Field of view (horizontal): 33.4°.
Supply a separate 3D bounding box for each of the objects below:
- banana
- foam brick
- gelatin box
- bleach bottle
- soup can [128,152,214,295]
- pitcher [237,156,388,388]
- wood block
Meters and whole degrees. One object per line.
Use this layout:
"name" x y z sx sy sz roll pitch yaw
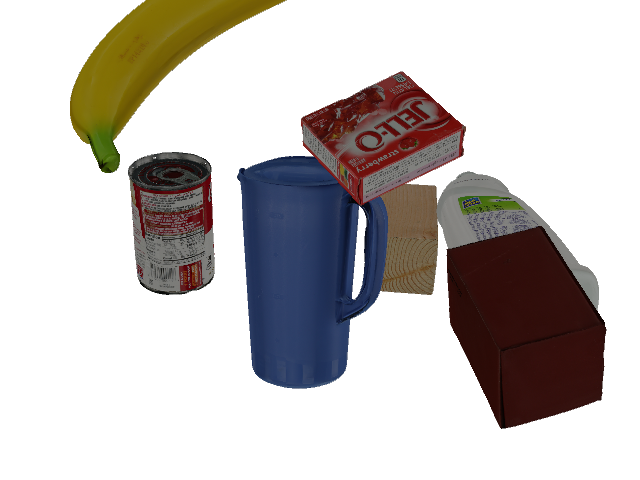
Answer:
"banana" -0.069 -0.108 0.566 0.070 0.197 0.037 31 -28 20
"foam brick" 0.096 0.040 0.509 0.051 0.053 0.078 -13 39 -5
"gelatin box" 0.043 -0.072 0.729 0.089 0.030 0.073 -27 52 -19
"bleach bottle" 0.167 -0.001 0.972 0.102 0.068 0.251 -1 27 -4
"soup can" -0.123 -0.014 0.892 0.068 0.102 0.068 0 28 0
"pitcher" -0.013 0.036 1.166 0.145 0.243 0.149 -3 18 -11
"wood block" 0.129 -0.007 1.609 0.091 0.090 0.206 4 25 3
